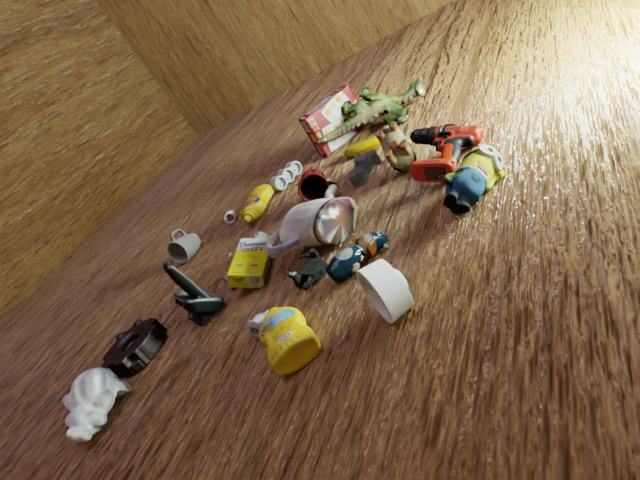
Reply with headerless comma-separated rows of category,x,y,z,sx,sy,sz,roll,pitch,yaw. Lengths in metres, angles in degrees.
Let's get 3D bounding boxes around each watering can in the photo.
watering can,0.004,-0.067,1.322,0.223,0.102,0.354,-7,30,45

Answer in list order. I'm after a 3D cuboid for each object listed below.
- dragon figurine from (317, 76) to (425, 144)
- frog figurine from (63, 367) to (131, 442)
dragon figurine,0.197,-0.427,1.751,0.414,0.120,0.245,-42,33,-14
frog figurine,-0.528,0.372,1.168,0.137,0.121,0.162,-2,24,21
